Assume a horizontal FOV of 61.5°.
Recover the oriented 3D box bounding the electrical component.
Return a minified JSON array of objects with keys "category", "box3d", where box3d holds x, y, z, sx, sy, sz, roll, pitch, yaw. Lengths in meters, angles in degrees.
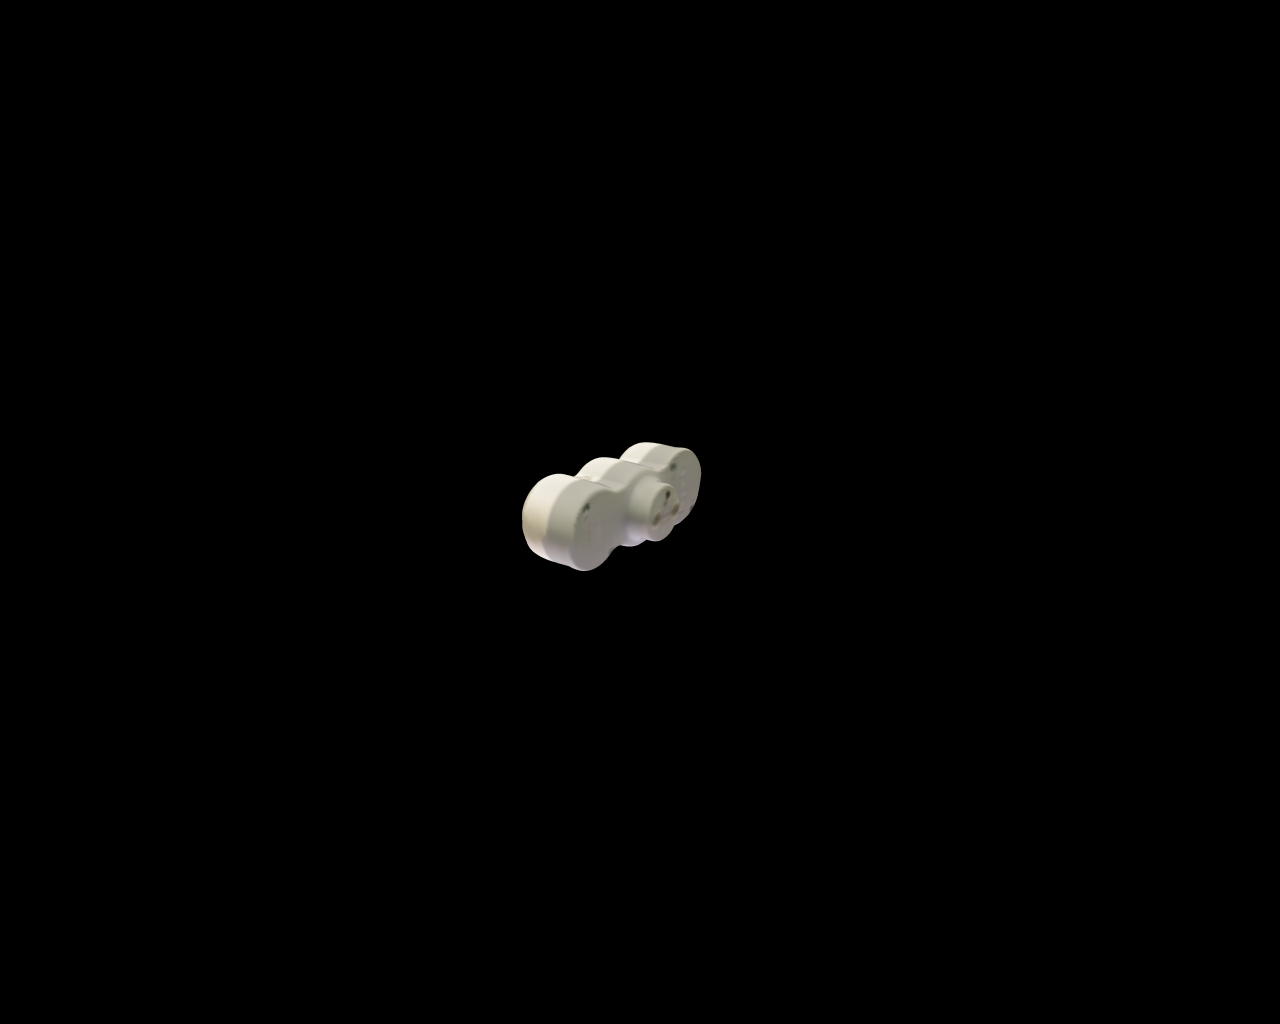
[{"category":"electrical component","box3d":[0.001,-0.003,0.650,0.074,0.052,0.138,14,24,33]}]
